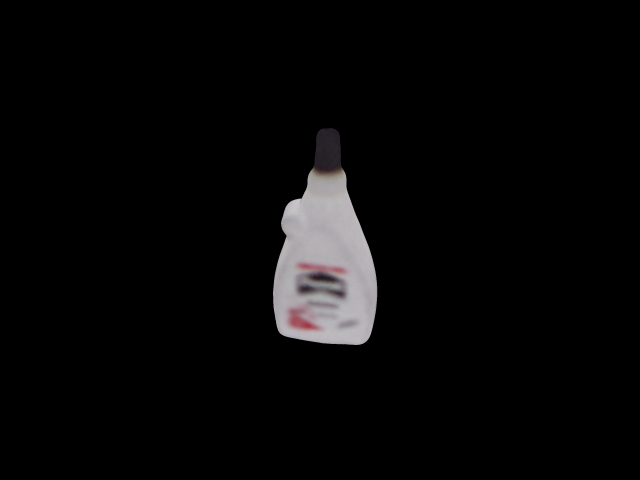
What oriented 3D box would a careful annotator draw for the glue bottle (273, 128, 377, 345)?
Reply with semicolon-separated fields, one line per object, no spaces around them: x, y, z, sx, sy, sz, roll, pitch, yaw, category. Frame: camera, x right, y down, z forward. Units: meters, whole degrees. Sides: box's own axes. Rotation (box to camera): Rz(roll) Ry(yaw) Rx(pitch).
0.004;0.001;0.400;0.078;0.173;0.037;3;37;4;glue bottle
